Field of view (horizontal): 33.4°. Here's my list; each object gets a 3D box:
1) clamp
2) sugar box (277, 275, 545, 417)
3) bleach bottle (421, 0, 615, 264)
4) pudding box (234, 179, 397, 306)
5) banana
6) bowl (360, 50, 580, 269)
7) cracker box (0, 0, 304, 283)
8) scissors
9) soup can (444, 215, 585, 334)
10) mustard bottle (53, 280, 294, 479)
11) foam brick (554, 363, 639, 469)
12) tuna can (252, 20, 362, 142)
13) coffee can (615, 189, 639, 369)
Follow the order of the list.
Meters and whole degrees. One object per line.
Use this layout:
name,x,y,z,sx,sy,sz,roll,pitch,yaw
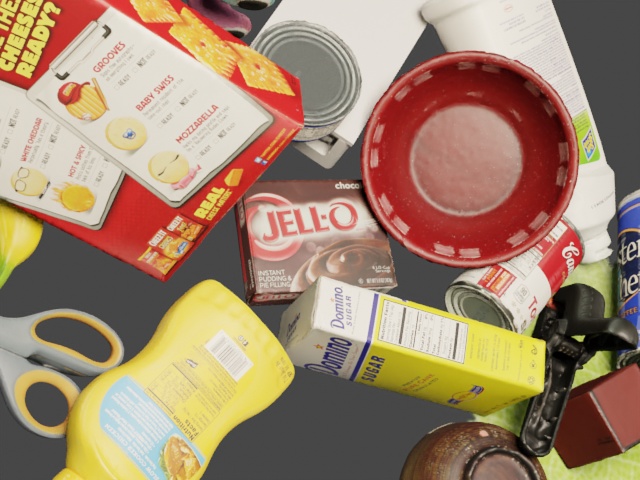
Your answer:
clamp,0.182,0.088,0.802,0.039,0.171,0.120,37,103,-3
sugar box,0.064,0.081,0.771,0.176,0.093,0.048,14,65,-14
bleach bottle,0.176,-0.095,0.871,0.102,0.068,0.251,-29,101,-31
pudding box,-0.005,0.001,0.807,0.113,0.039,0.090,-1,69,-21
banana,-0.245,-0.059,0.738,0.069,0.037,0.198,-23,75,-52
bowl,0.113,-0.061,0.814,0.162,0.055,0.162,1,95,6
cracker box,-0.143,-0.088,0.694,0.213,0.164,0.072,30,30,-24
scissors,-0.223,0.072,0.687,0.201,0.016,0.096,15,73,-31
soup can,0.153,0.027,0.838,0.068,0.069,0.102,45,62,1
mustard bottle,-0.110,0.121,0.711,0.096,0.058,0.191,50,62,-9
foam brick,0.214,0.135,0.813,0.051,0.078,0.053,-24,81,-28
tuna can,-0.015,-0.116,0.782,0.086,0.034,0.086,7,68,-17
coffee can,0.293,0.038,0.864,0.102,0.103,0.140,14,66,-14
